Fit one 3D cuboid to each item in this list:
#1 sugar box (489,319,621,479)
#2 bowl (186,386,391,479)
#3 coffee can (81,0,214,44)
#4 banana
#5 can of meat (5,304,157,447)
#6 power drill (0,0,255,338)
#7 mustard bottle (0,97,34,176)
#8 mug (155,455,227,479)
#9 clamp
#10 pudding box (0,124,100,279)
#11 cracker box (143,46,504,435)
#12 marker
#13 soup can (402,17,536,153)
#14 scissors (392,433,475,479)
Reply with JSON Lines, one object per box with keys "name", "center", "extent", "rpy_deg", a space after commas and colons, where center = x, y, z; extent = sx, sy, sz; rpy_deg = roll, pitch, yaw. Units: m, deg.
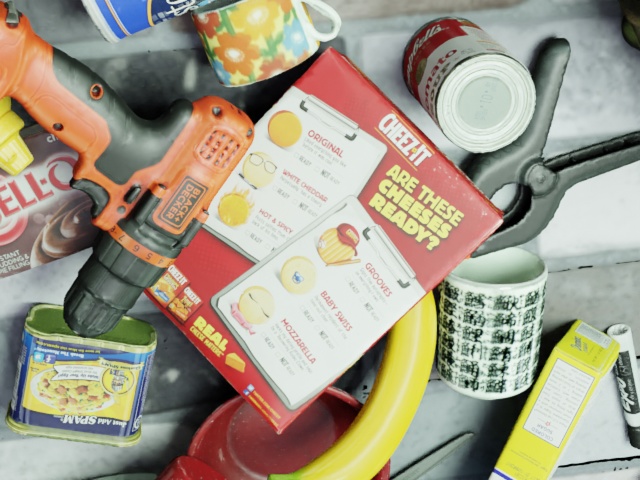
{"name": "sugar box", "center": [0.176, 0.156, 0.848], "extent": [0.048, 0.093, 0.176], "rpy_deg": [31, 111, 17]}
{"name": "bowl", "center": [-0.028, 0.169, 0.846], "extent": [0.162, 0.055, 0.162], "rpy_deg": [-3, 113, -7]}
{"name": "coffee can", "center": [-0.084, -0.194, 0.655], "extent": [0.140, 0.103, 0.103], "rpy_deg": [-21, 115, 1]}
{"name": "banana", "center": [0.042, 0.116, 0.789], "extent": [0.069, 0.037, 0.197], "rpy_deg": [38, 80, -26]}
{"name": "can of meat", "center": [-0.176, 0.100, 0.796], "extent": [0.102, 0.057, 0.084], "rpy_deg": [10, 109, -13]}
{"name": "power drill", "center": [-0.158, -0.043, 0.662], "extent": [0.187, 0.057, 0.184], "rpy_deg": [31, 100, -30]}
{"name": "mustard bottle", "center": [-0.255, -0.116, 0.675], "extent": [0.096, 0.058, 0.191], "rpy_deg": [-40, 104, 5]}
{"name": "mug", "center": [-0.091, 0.217, 0.781], "extent": [0.081, 0.093, 0.117], "rpy_deg": [-50, 132, 1]}
{"name": "clamp", "center": [0.167, -0.050, 0.789], "extent": [0.120, 0.039, 0.171], "rpy_deg": [32, 104, -15]}
{"name": "pudding box", "center": [-0.190, -0.034, 0.744], "extent": [0.113, 0.039, 0.090], "rpy_deg": [-20, 114, 0]}
{"name": "cracker box", "center": [-0.005, 0.001, 0.741], "extent": [0.164, 0.072, 0.214], "rpy_deg": [46, 101, 4]}
{"name": "marker", "center": [0.258, 0.125, 0.887], "extent": [0.020, 0.020, 0.121], "rpy_deg": [-18, 114, 0]}
{"name": "soup can", "center": [0.099, -0.106, 0.719], "extent": [0.068, 0.102, 0.068], "rpy_deg": [-3, 114, -7]}
{"name": "scissors", "center": [0.030, 0.210, 0.895], "extent": [0.096, 0.016, 0.202], "rpy_deg": [35, 104, -20]}
